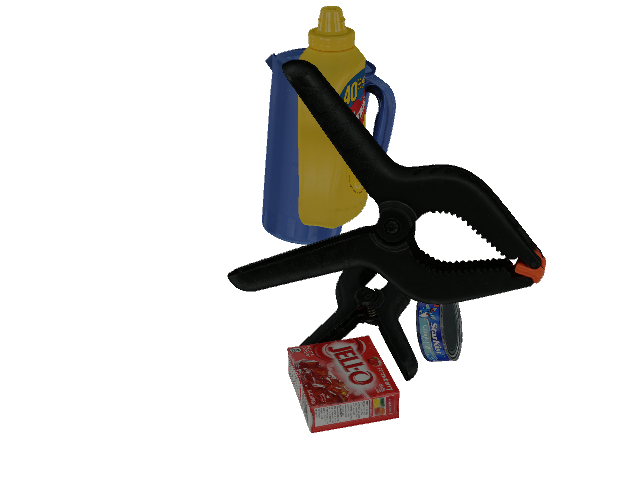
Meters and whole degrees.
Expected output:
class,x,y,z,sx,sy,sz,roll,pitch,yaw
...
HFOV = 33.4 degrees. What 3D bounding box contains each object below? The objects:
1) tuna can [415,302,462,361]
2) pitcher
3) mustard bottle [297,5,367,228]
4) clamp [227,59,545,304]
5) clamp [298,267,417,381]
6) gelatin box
class,x,y,z,sx,sy,sz,roll,pitch,yaw
tuna can,0.141,0.101,1.267,0.034,0.086,0.086,-6,-2,22
pitcher,-0.001,-0.119,1.383,0.144,0.243,0.149,1,23,-17
mustard bottle,0.011,-0.114,0.961,0.058,0.192,0.096,9,28,21
clamp,0.047,-0.023,0.701,0.210,0.165,0.036,13,19,11
clamp,0.058,0.073,1.078,0.120,0.171,0.039,15,-38,15
gelatin box,0.017,0.114,0.866,0.073,0.030,0.089,-8,28,-11
